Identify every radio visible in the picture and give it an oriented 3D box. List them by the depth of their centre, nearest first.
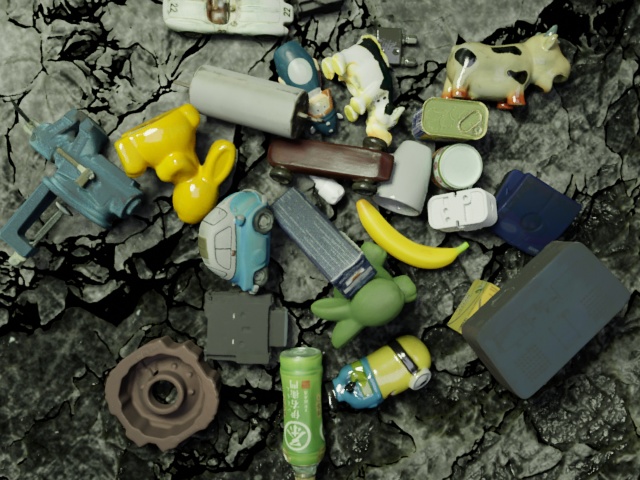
[{"bbox_3d":[0.336,0.114,0.814,0.229,0.073,0.131,-42,93,-5],"label":"radio"}]

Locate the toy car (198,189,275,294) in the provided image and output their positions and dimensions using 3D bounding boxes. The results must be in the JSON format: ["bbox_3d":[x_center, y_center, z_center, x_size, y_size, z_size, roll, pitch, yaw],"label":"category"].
[{"bbox_3d":[-0.134,0.001,0.822,0.103,0.109,0.161,-1,102,-29],"label":"toy car"}]

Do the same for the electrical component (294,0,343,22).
[{"bbox_3d":[0.010,-0.401,0.846,0.119,0.048,0.074,-20,94,-2],"label":"electrical component"}]

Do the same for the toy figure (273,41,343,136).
[{"bbox_3d":[-0.019,-0.235,0.851,0.064,0.058,0.154,-28,97,28],"label":"toy figure"}]

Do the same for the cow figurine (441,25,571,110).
[{"bbox_3d":[0.299,-0.274,0.854,0.195,0.085,0.127,4,99,-3],"label":"cow figurine"}]

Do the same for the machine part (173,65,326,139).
[{"bbox_3d":[-0.107,-0.209,0.816,0.243,0.079,0.079,16,92,10],"label":"machine part"}]

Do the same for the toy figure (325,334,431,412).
[{"bbox_3d":[0.095,0.217,0.870,0.180,0.082,0.089,-19,96,1],"label":"toy figure"}]

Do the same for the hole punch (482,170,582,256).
[{"bbox_3d":[0.337,-0.043,0.866,0.142,0.092,0.115,29,95,-8],"label":"hole punch"}]

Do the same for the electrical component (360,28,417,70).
[{"bbox_3d":[0.110,-0.308,0.869,0.094,0.021,0.063,3,94,-4],"label":"electrical component"}]

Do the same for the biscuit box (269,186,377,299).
[{"bbox_3d":[-0.002,-0.002,0.801,0.063,0.203,0.059,-42,138,-1],"label":"biscuit box"}]

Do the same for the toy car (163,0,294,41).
[{"bbox_3d":[-0.142,-0.355,0.836,0.202,0.056,0.073,1,93,-3],"label":"toy car"}]

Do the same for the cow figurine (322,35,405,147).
[{"bbox_3d":[0.083,-0.230,0.847,0.098,0.068,0.167,-34,104,-13],"label":"cow figurine"}]

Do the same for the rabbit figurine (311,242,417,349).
[{"bbox_3d":[0.066,0.084,0.815,0.159,0.170,0.121,-32,94,-2],"label":"rabbit figurine"}]

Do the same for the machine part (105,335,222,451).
[{"bbox_3d":[-0.249,0.243,0.865,0.179,0.056,0.179,0,93,-2],"label":"machine part"}]

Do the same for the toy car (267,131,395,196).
[{"bbox_3d":[0.015,-0.123,0.840,0.202,0.053,0.089,10,77,14],"label":"toy car"}]

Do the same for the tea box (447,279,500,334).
[{"bbox_3d":[0.311,0.149,0.882,0.169,0.068,0.098,34,89,-4],"label":"tea box"}]

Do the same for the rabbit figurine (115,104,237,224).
[{"bbox_3d":[-0.209,-0.113,0.834,0.162,0.122,0.173,-27,108,-11],"label":"rabbit figurine"}]

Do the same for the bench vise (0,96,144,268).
[{"bbox_3d":[-0.398,-0.071,0.808,0.223,0.129,0.240,39,83,-6],"label":"bench vise"}]

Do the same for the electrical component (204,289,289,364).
[{"bbox_3d":[-0.118,0.137,0.865,0.134,0.058,0.114,0,95,-2],"label":"electrical component"}]

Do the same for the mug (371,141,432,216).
[{"bbox_3d":[0.127,-0.105,0.859,0.110,0.081,0.107,22,81,5],"label":"mug"}]
